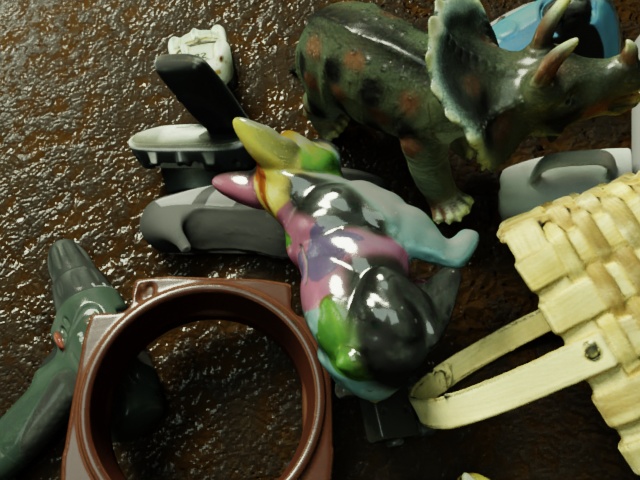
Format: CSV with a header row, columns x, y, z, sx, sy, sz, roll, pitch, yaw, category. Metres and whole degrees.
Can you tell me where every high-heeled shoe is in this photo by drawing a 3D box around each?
x,y,z,sx,sy,sz,roll,pitch,yaw,category
-0.065,-0.036,0.577,0.249,0.086,0.145,-16,22,-17,high-heeled shoe

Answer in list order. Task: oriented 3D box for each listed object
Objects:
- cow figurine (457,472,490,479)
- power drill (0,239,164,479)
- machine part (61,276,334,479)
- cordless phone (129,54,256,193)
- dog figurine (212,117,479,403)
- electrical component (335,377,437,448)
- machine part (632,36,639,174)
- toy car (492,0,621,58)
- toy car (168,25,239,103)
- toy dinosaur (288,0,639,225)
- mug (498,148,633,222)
x,y,z,sx,sy,sz,roll,pitch,yaw,category
0.084,0.218,0.403,0.167,0.068,0.098,-28,56,0,cow figurine
-0.273,0.133,0.532,0.207,0.086,0.232,-40,65,-15,power drill
-0.092,0.134,0.440,0.201,0.087,0.201,3,64,-9,machine part
-0.143,-0.122,0.553,0.147,0.184,0.088,4,71,15,cordless phone
-0.001,-0.001,0.430,0.219,0.108,0.191,33,47,4,dog figurine
0.055,0.136,0.441,0.021,0.094,0.063,-40,51,43,electrical component
0.327,-0.117,0.490,0.079,0.079,0.243,6,68,17,machine part
0.209,-0.187,0.549,0.162,0.109,0.103,-22,38,16,toy car
-0.140,-0.213,0.631,0.073,0.056,0.202,-17,33,-3,toy car
0.055,-0.148,0.478,0.405,0.192,0.131,33,72,36,toy dinosaur
0.213,-0.041,0.473,0.107,0.109,0.081,-1,71,27,mug
